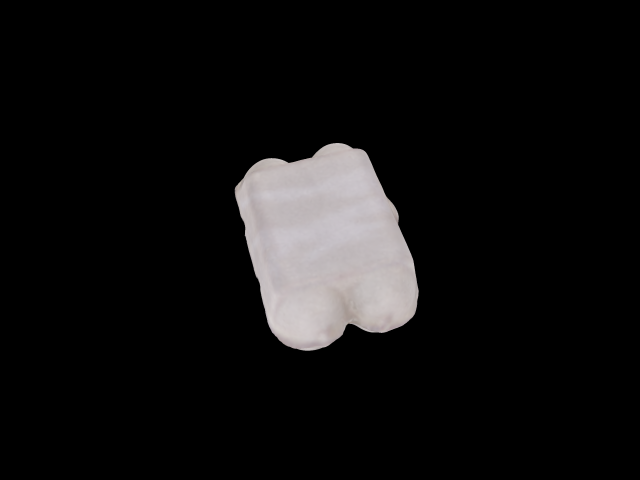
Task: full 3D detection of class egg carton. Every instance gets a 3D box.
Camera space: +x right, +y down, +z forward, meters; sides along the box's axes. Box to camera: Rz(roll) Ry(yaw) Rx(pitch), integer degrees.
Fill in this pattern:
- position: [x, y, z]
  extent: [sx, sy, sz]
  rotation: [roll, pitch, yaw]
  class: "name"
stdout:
- position: [0.004, 0.001, 0.400]
  extent: [0.107, 0.069, 0.150]
  rotation: [-14, 58, -9]
  class: "egg carton"
